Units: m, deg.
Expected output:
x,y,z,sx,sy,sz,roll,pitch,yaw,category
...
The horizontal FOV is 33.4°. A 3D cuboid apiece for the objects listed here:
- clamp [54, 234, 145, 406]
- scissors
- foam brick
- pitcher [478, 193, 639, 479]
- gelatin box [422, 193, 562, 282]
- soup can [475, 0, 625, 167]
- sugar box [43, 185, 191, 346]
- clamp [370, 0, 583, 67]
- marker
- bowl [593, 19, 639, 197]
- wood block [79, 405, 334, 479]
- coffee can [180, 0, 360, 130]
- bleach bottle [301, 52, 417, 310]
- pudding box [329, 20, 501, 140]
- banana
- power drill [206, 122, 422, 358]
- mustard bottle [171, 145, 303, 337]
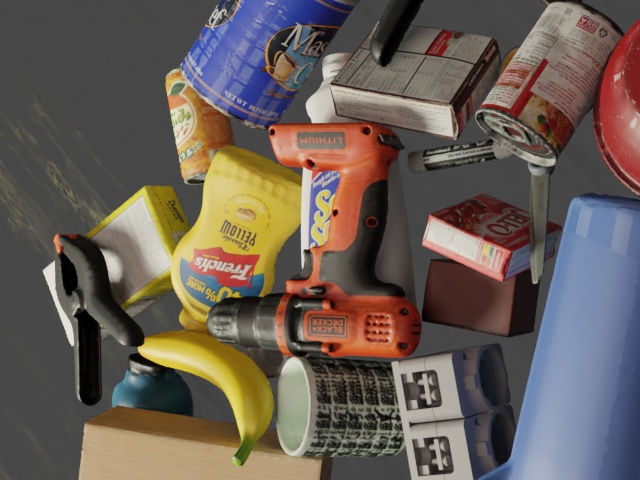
x,y,z,sx,sy,sz,roll,pitch,yaw,category
-0.227,0.072,1.040,0.120,0.039,0.171,-53,49,28,clamp
0.182,-0.070,0.796,0.096,0.016,0.202,-21,58,22,scissors
0.129,0.044,0.851,0.078,0.052,0.051,8,95,33,foam brick
0.222,0.095,0.754,0.145,0.149,0.243,14,95,50,pitcher
0.134,-0.004,0.823,0.073,0.089,0.030,27,118,31,gelatin box
0.168,-0.114,0.772,0.069,0.068,0.102,30,82,30,soup can
-0.201,0.028,1.080,0.176,0.048,0.093,-35,71,33,sugar box
0.099,-0.239,0.850,0.164,0.036,0.210,-18,70,8,clamp
0.128,-0.072,0.870,0.121,0.020,0.020,-8,86,34,marker
0.246,-0.101,0.679,0.162,0.055,0.162,-11,69,29,bowl
-0.098,0.211,0.935,0.206,0.090,0.091,7,92,8,wood block
-0.044,-0.183,0.935,0.103,0.102,0.140,47,115,25,coffee can
0.023,-0.034,0.917,0.103,0.068,0.251,-10,83,31,bleach bottle
0.077,-0.131,0.858,0.114,0.039,0.090,14,53,30,pudding box
-0.093,0.119,0.934,0.198,0.069,0.037,36,146,49,banana
-0.006,0.001,0.861,0.185,0.057,0.187,1,88,22,power drill
-0.084,0.016,0.983,0.096,0.058,0.192,24,108,-3,mustard bottle
